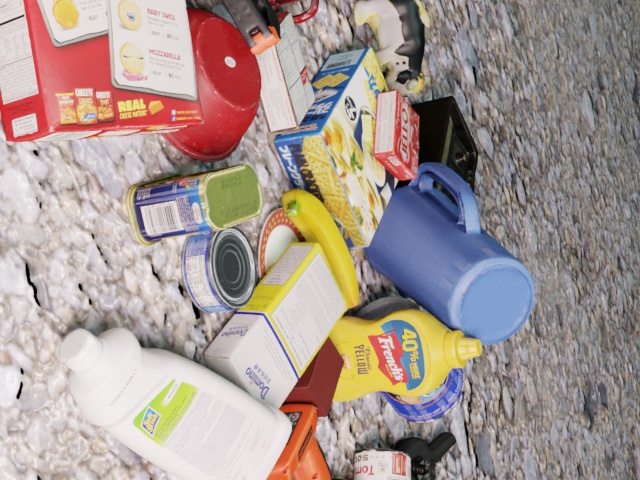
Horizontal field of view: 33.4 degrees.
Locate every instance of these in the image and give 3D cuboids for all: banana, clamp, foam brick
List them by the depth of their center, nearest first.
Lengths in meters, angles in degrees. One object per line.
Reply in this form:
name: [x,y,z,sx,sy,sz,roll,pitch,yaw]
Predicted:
clamp: [-0.080,-0.260,1.070,0.164,0.036,0.210,32,29,-58]
foam brick: [-0.014,0.145,1.140,0.051,0.053,0.078,60,35,-36]
banana: [-0.002,0.000,1.169,0.197,0.037,0.069,54,32,-48]
clamp: [0.136,0.293,1.400,0.171,0.039,0.120,44,45,-50]

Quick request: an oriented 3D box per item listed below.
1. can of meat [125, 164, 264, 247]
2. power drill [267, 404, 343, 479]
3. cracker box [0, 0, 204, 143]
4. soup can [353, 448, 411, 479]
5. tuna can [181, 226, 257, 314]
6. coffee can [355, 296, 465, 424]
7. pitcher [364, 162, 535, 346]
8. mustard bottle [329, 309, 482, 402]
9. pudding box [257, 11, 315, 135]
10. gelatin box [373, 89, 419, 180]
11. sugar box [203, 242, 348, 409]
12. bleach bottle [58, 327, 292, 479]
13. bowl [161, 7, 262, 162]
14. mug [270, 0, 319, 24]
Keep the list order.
can of meat: [-0.111,-0.034,0.970,0.101,0.084,0.057,-25,105,-61]
power drill: [-0.017,0.278,1.099,0.184,0.057,0.187,-65,141,-51]
cracker box: [-0.187,-0.189,0.859,0.163,0.072,0.214,-12,93,-50]
soup can: [0.071,0.300,1.244,0.068,0.069,0.102,38,50,-53]
tuna can: [-0.097,0.027,1.035,0.086,0.034,0.086,25,61,-58]
coffee can: [0.106,0.149,1.312,0.140,0.103,0.102,52,40,-44]
pitcher: [0.155,0.019,1.273,0.149,0.145,0.243,51,-2,-28]
mustard bottle: [0.087,0.127,1.185,0.058,0.192,0.096,-7,89,-62]
pudding box: [-0.044,-0.184,1.166,0.090,0.039,0.113,-64,141,-61]
gelatin box: [0.094,-0.127,1.296,0.073,0.030,0.089,38,50,-55]
sugar box: [-0.042,0.091,1.080,0.176,0.048,0.093,-50,127,-37]
bleach bottle: [-0.125,0.138,0.906,0.102,0.068,0.250,-60,138,-16]
bowl: [-0.105,-0.159,1.017,0.161,0.055,0.162,29,52,-46]
mug: [-0.029,-0.299,1.199,0.093,0.082,0.117,9,75,-61]
